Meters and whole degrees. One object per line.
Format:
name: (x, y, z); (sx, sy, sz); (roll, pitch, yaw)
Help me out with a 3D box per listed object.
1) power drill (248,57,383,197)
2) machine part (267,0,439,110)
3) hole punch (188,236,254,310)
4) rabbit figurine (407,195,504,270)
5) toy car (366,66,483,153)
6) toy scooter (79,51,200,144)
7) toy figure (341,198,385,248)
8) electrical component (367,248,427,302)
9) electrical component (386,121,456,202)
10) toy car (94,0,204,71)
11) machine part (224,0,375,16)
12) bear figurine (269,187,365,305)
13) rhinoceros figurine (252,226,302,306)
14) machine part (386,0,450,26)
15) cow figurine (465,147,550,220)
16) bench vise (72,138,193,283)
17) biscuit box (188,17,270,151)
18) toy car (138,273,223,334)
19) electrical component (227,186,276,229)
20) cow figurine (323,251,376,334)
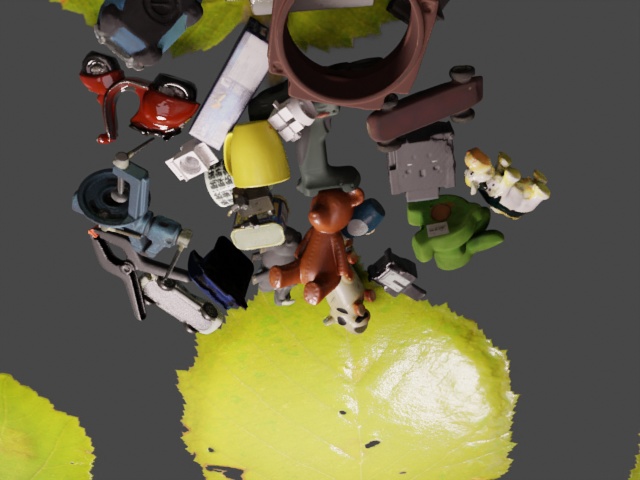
power drill: (0.012, -0.175, 0.871); (0.232, 0.086, 0.207); (-9, 133, 10)
machine part: (0.037, -0.274, 0.691); (0.201, 0.087, 0.201); (7, 134, -7)
hole punch: (-0.205, 0.072, 1.061); (0.092, 0.116, 0.142); (-20, 126, 27)
rabbit figurine: (0.249, -0.011, 1.001); (0.159, 0.121, 0.170); (-21, 144, 9)
toy car: (0.163, -0.207, 0.836); (0.202, 0.053, 0.089); (-25, 127, -12)
toy scooter: (-0.287, -0.204, 0.841); (0.184, 0.075, 0.135); (15, 105, -10)
toy figure: (0.052, -0.022, 1.014); (0.154, 0.058, 0.064); (-37, 81, 29)
electrical component: (0.163, 0.076, 1.094); (0.119, 0.048, 0.075); (27, 125, -20)
electrical component: (0.172, -0.130, 0.919); (0.115, 0.058, 0.134); (-7, 129, 9)
toy car: (-0.244, -0.311, 0.745); (0.109, 0.103, 0.161); (38, 76, -34)
machine part: (-0.012, -0.352, 0.728); (0.243, 0.079, 0.079); (-4, 129, 4)
bear figurine: (0.000, -0.004, 0.941); (0.120, 0.132, 0.195); (23, 115, 30)
rhinoceros figurine: (-0.080, 0.051, 1.070); (0.112, 0.073, 0.190); (0, 129, -13)
machine part: (0.161, -0.356, 0.746); (0.084, 0.039, 0.139); (33, 124, -17)
cow figurine: (0.308, -0.097, 0.940); (0.167, 0.068, 0.098); (22, 132, -15)
bench vise: (-0.323, -0.061, 0.933); (0.224, 0.129, 0.240); (32, 145, 0)
biscuit box: (-0.133, -0.236, 0.834); (0.059, 0.063, 0.202); (27, 125, -20)
toy car: (-0.299, 0.133, 1.146); (0.073, 0.056, 0.201); (-39, 116, 22)
electrical component: (-0.116, -0.054, 0.901); (0.078, 0.045, 0.102); (-10, 156, -3)
cow figurine: (0.045, 0.114, 1.096); (0.127, 0.085, 0.194); (0, 126, 45)
